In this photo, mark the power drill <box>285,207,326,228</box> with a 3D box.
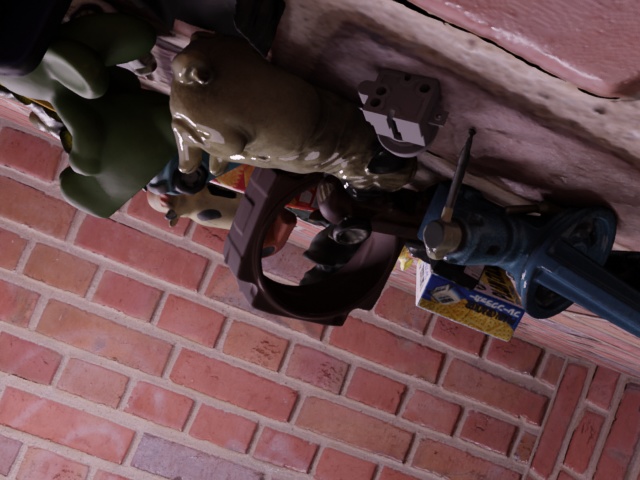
[{"bbox_3d":[0.022,-0.044,0.934,0.231,0.086,0.208,32,-174,-46],"label":"power drill"}]

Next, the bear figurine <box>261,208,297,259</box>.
[{"bbox_3d":[-0.133,-0.066,1.060,0.120,0.196,0.131,-14,154,-18],"label":"bear figurine"}]

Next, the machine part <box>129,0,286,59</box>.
[{"bbox_3d":[-0.093,-0.167,0.361,0.139,0.039,0.084,23,170,16],"label":"machine part"}]

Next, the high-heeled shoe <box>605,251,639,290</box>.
[{"bbox_3d":[0.327,0.019,0.521,0.145,0.086,0.248,56,177,35],"label":"high-heeled shoe"}]

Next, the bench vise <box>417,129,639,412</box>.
[{"bbox_3d":[0.209,0.022,0.472,0.223,0.128,0.241,16,-162,-42],"label":"bench vise"}]

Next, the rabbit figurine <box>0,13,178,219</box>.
[{"bbox_3d":[-0.203,-0.119,0.454,0.170,0.121,0.159,41,144,-25],"label":"rabbit figurine"}]

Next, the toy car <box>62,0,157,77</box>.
[{"bbox_3d":[-0.250,-0.208,0.527,0.202,0.056,0.073,20,168,17],"label":"toy car"}]

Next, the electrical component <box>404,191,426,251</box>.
[{"bbox_3d":[0.134,-0.025,0.715,0.119,0.075,0.047,24,177,14],"label":"electrical component"}]

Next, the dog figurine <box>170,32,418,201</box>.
[{"bbox_3d":[-0.011,-0.098,0.447,0.191,0.121,0.172,12,-174,10],"label":"dog figurine"}]

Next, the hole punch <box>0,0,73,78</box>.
[{"bbox_3d":[-0.251,-0.183,0.376,0.116,0.142,0.092,9,166,27],"label":"hole punch"}]

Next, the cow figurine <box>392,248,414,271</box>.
[{"bbox_3d":[0.114,0.010,1.014,0.167,0.068,0.098,-2,-141,-49],"label":"cow figurine"}]

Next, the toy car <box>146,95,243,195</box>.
[{"bbox_3d":[-0.137,-0.122,0.613,0.109,0.162,0.102,39,155,60],"label":"toy car"}]

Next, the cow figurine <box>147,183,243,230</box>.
[{"bbox_3d":[-0.176,-0.055,0.854,0.195,0.085,0.127,11,-178,-9],"label":"cow figurine"}]

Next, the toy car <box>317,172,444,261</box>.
[{"bbox_3d":[0.089,-0.033,0.577,0.202,0.089,0.053,10,144,-27],"label":"toy car"}]

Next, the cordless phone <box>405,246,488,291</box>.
[{"bbox_3d":[0.168,-0.008,0.840,0.146,0.088,0.184,25,-174,-39],"label":"cordless phone"}]

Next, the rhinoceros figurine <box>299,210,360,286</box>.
[{"bbox_3d":[0.035,0.000,0.784,0.073,0.190,0.112,28,165,42],"label":"rhinoceros figurine"}]

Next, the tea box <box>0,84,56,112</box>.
[{"bbox_3d":[-0.345,-0.214,0.652,0.169,0.068,0.098,28,-166,-44],"label":"tea box"}]

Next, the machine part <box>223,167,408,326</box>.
[{"bbox_3d":[-0.001,-0.002,0.660,0.201,0.201,0.087,17,-165,-29],"label":"machine part"}]

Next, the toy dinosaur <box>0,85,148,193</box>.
[{"bbox_3d":[-0.355,-0.174,0.833,0.199,0.105,0.471,37,-169,34],"label":"toy dinosaur"}]
